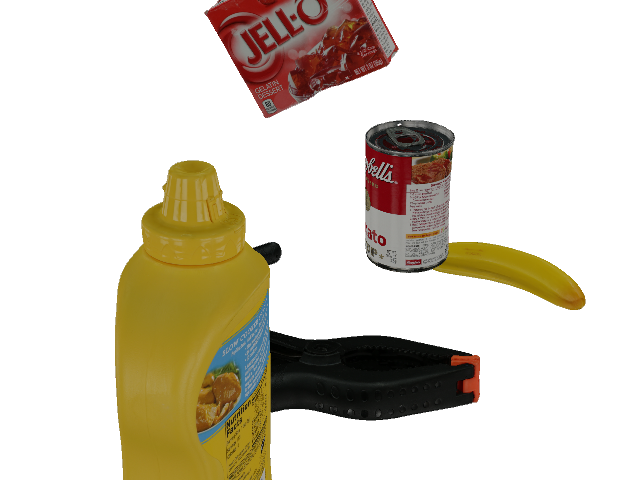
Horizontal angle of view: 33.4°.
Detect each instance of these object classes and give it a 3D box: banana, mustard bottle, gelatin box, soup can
[{"bbox_3d":[0.186,0.034,1.095,0.198,0.037,0.069,11,38,33],"label":"banana"},{"bbox_3d":[-0.052,0.058,0.452,0.058,0.192,0.096,11,27,17],"label":"mustard bottle"},{"bbox_3d":[-0.011,-0.121,0.615,0.089,0.073,0.030,-19,22,28],"label":"gelatin box"},{"bbox_3d":[0.069,-0.035,0.831,0.068,0.102,0.068,-1,27,0],"label":"soup can"}]

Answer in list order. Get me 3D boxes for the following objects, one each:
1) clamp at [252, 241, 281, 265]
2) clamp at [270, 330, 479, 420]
[{"bbox_3d":[-0.125,0.037,1.212,0.120,0.039,0.171,0,30,30],"label":"clamp"},{"bbox_3d":[-0.004,0.083,0.698,0.210,0.036,0.164,-1,16,1],"label":"clamp"}]
